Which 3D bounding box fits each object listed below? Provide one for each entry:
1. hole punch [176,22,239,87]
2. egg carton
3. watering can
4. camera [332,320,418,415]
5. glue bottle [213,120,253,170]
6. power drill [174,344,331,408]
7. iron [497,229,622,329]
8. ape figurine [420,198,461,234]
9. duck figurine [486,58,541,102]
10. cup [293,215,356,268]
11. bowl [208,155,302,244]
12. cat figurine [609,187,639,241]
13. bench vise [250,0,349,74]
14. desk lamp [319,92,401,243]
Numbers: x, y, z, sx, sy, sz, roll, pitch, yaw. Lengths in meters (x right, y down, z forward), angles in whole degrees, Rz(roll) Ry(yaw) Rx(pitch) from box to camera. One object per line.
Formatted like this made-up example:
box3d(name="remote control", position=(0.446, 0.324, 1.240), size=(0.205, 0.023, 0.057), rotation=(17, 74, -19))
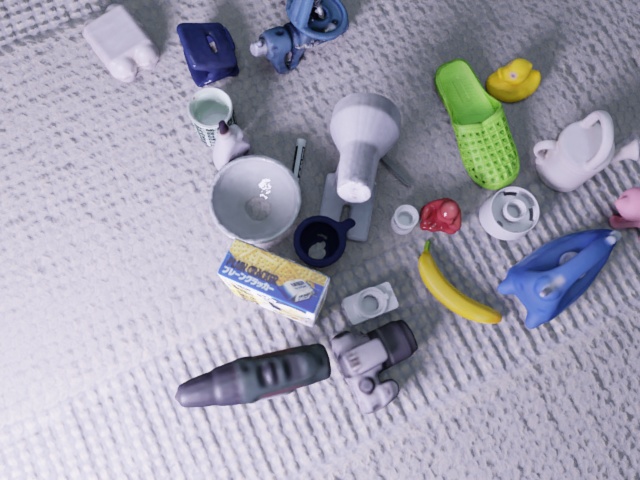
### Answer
box3d(name="hole punch", position=(-0.215, -0.370, 1.108), size=(0.101, 0.091, 0.108), rotation=(-21, 78, -6))
box3d(name="egg carton", position=(-0.386, -0.385, 1.117), size=(0.107, 0.069, 0.150), rotation=(-37, 80, -10))
box3d(name="watering can", position=(0.480, -0.166, 1.029), size=(0.173, 0.194, 0.101), rotation=(-17, 77, -6))
box3d(name="camera", position=(0.104, 0.205, 0.976), size=(0.137, 0.101, 0.143), rotation=(-26, 79, -7))
box3d(name="glue bottle", position=(-0.161, -0.172, 1.020), size=(0.037, 0.173, 0.078), rotation=(44, 79, 9))
box3d(name="power drill", position=(-0.097, 0.221, 0.910), size=(0.229, 0.208, 0.075), rotation=(-15, 77, -5))
box3d(name="iron", position=(0.448, 0.041, 1.005), size=(0.258, 0.141, 0.118), rotation=(-36, 80, -9))
box3d(name="ape figurine", position=(0.228, -0.047, 1.045), size=(0.076, 0.092, 0.077), rotation=(-43, 81, -10))
box3d(name="duck figurine", position=(0.386, -0.321, 1.118), size=(0.104, 0.086, 0.077), rotation=(-6, 77, -3))
box3d(name="cup", position=(0.009, 0.004, 1.024), size=(0.118, 0.095, 0.091), rotation=(-32, 79, -9))
box3d(name="bowl", position=(-0.116, -0.066, 1.047), size=(0.167, 0.075, 0.167), rotation=(0, 77, -2))
box3d(name="cat figurine", position=(0.592, -0.052, 1.044), size=(0.127, 0.118, 0.067), rotation=(27, 77, 5))
box3d(name="bench vise", position=(-0.027, -0.405, 1.056), size=(0.121, 0.220, 0.207), rotation=(38, 78, 7))
box3d(name="desk lamp", position=(0.065, -0.121, 0.995), size=(0.118, 0.213, 0.203), rotation=(10, 76, 1))
